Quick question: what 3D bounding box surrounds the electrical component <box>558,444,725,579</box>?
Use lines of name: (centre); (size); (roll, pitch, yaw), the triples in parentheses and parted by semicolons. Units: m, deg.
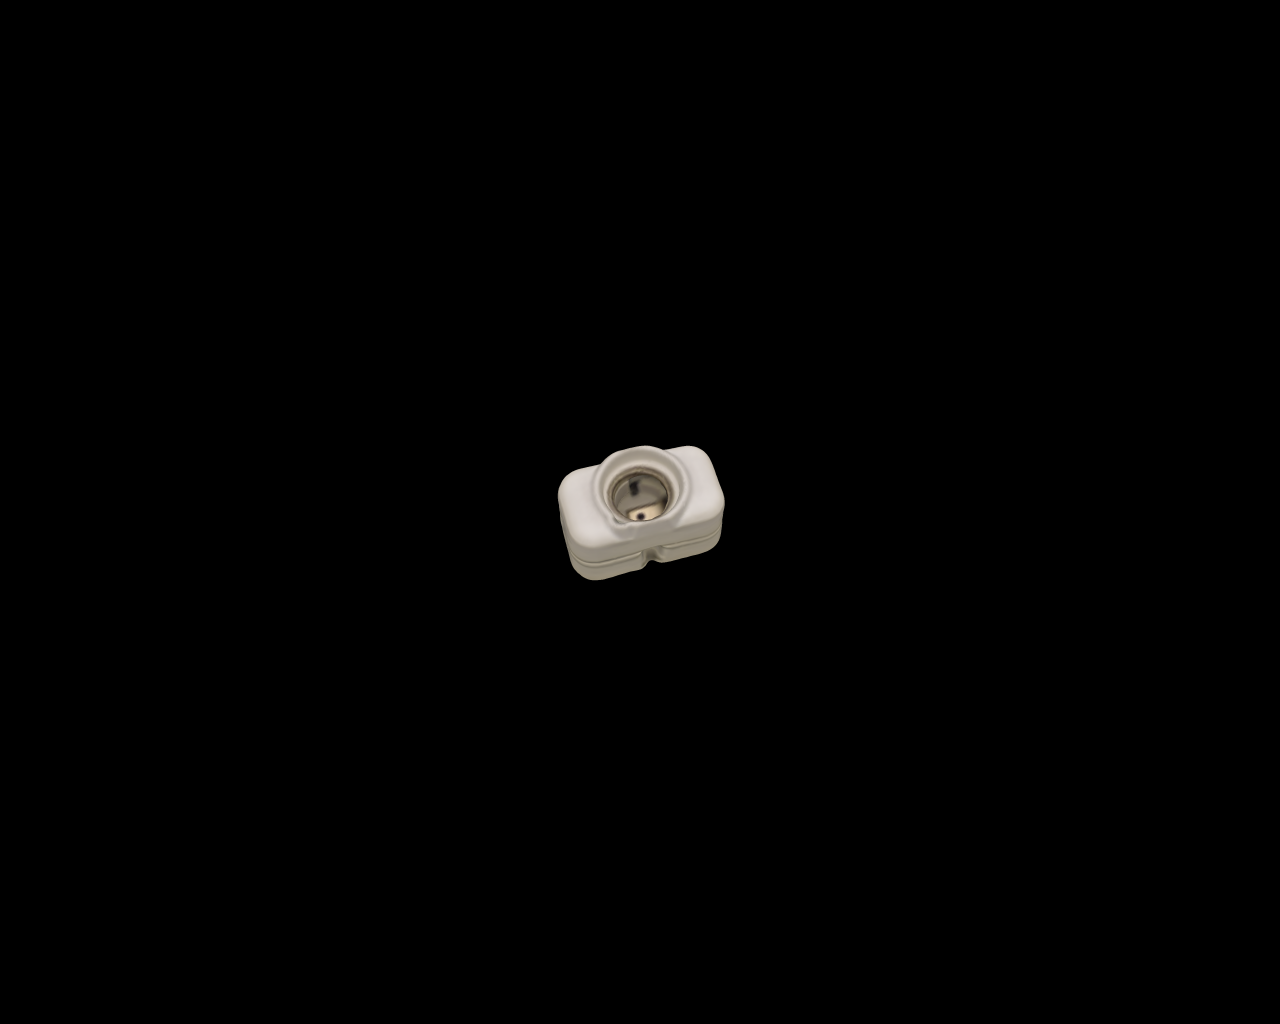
electrical component: (0.001, -0.003, 0.650); (0.095, 0.054, 0.059); (-14, -26, -7)
